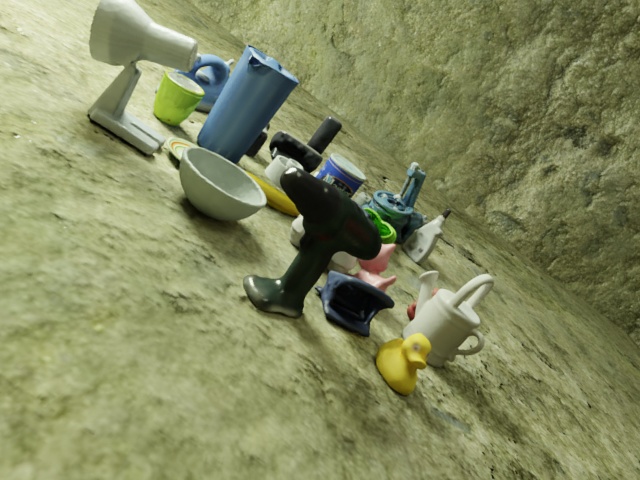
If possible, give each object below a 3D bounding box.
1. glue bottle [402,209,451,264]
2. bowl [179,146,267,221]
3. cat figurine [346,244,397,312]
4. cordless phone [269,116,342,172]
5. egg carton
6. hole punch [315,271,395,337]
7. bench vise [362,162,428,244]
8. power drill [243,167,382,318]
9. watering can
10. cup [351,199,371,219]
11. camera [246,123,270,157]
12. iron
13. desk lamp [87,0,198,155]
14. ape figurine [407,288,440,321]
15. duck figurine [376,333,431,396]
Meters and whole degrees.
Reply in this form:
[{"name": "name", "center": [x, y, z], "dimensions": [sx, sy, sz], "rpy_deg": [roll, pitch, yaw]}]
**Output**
[{"name": "glue bottle", "center": [0.308, -0.018, 1.601], "dimensions": [0.037, 0.173, 0.078], "rpy_deg": [14, 29, -52]}, {"name": "bowl", "center": [-0.179, -0.084, 0.994], "dimensions": [0.168, 0.074, 0.167], "rpy_deg": [34, 18, -12]}, {"name": "cat figurine", "center": [0.109, 0.057, 1.127], "dimensions": [0.067, 0.117, 0.127], "rpy_deg": [24, 22, -36]}, {"name": "cordless phone", "center": [-0.039, -0.277, 1.556], "dimensions": [0.148, 0.185, 0.094], "rpy_deg": [31, 19, -20]}, {"name": "egg carton", "center": [0.011, 0.004, 1.148], "dimensions": [0.150, 0.069, 0.107], "rpy_deg": [37, 18, -2]}, {"name": "hole punch", "center": [0.060, 0.094, 0.985], "dimensions": [0.109, 0.091, 0.101], "rpy_deg": [30, 19, -21]}, {"name": "bench vise", "center": [0.238, -0.111, 1.621], "dimensions": [0.208, 0.219, 0.121], "rpy_deg": [15, 28, -51]}, {"name": "power drill", "center": [-0.018, 0.012, 0.847], "dimensions": [0.231, 0.208, 0.075], "rpy_deg": [20, 25, -44]}, {"name": "watering can", "center": [0.247, 0.132, 1.079], "dimensions": [0.172, 0.194, 0.101], "rpy_deg": [42, 18, 12]}, {"name": "cup", "center": [0.057, -0.040, 1.305], "dimensions": [0.118, 0.095, 0.091], "rpy_deg": [18, 26, -47]}, {"name": "camera", "center": [-0.205, -0.299, 1.431], "dimensions": [0.137, 0.100, 0.142], "rpy_deg": [22, 23, -40]}, {"name": "iron", "center": [-0.308, -0.418, 1.462], "dimensions": [0.118, 0.141, 0.259], "rpy_deg": [40, 18, 8]}, {"name": "desk lamp", "center": [-0.325, -0.298, 1.016], "dimensions": [0.204, 0.213, 0.118], "rpy_deg": [33, 18, -14]}, {"name": "ape figurine", "center": [0.225, 0.138, 1.190], "dimensions": [0.078, 0.092, 0.076], "rpy_deg": [25, 22, -35]}, {"name": "duck figurine", "center": [0.142, 0.186, 0.923], "dimensions": [0.078, 0.086, 0.104], "rpy_deg": [32, 19, -18]}]
